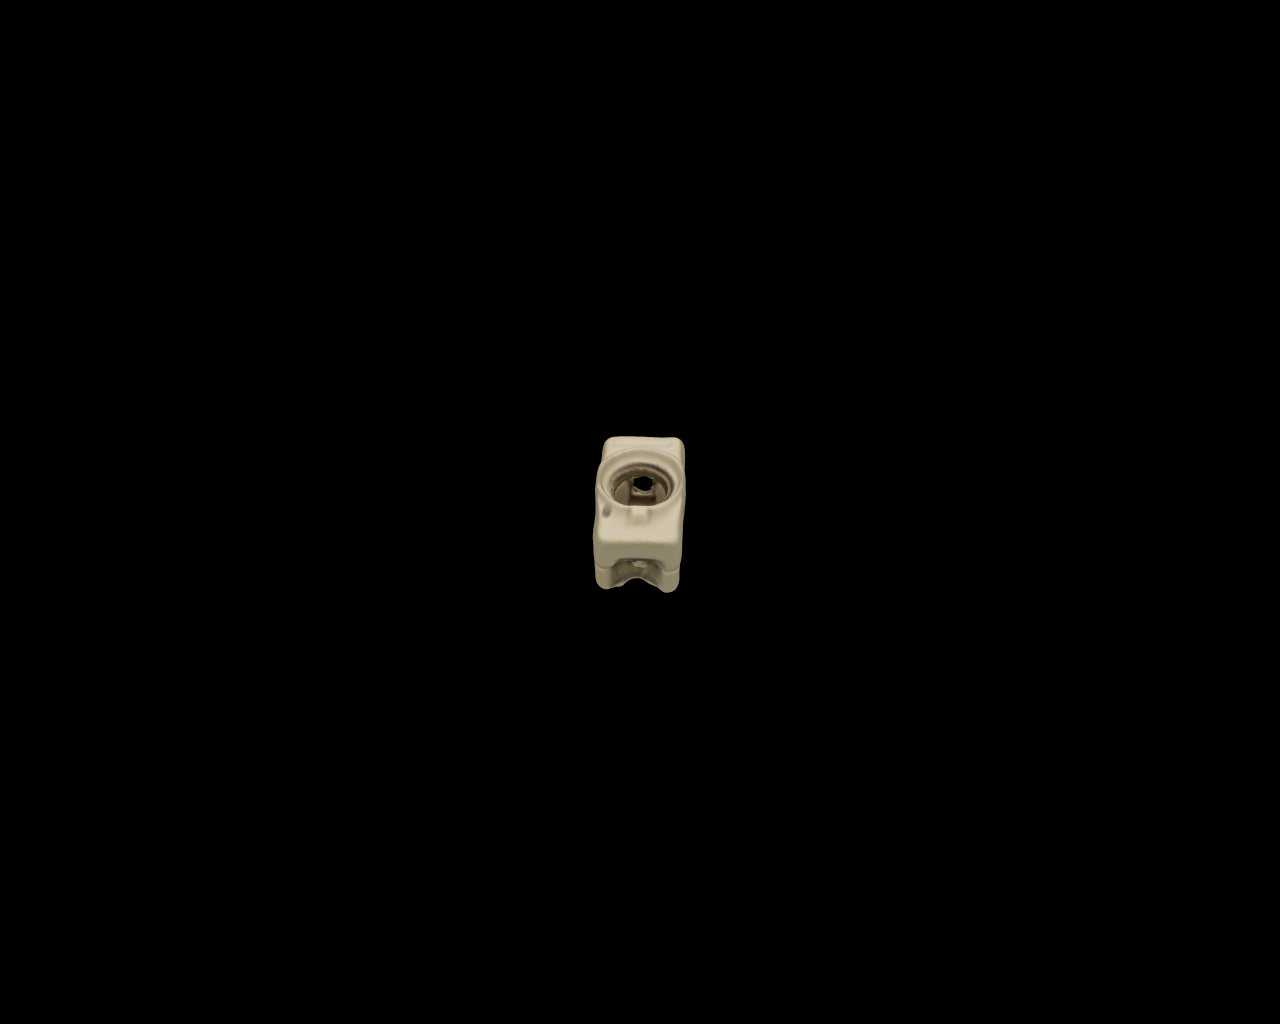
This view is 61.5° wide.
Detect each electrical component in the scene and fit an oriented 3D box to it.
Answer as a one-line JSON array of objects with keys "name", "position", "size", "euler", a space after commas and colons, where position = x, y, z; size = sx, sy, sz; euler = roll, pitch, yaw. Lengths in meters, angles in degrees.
[{"name": "electrical component", "position": [0.001, -0.003, 0.650], "size": [0.050, 0.090, 0.055], "euler": [2, -43, 2]}]
